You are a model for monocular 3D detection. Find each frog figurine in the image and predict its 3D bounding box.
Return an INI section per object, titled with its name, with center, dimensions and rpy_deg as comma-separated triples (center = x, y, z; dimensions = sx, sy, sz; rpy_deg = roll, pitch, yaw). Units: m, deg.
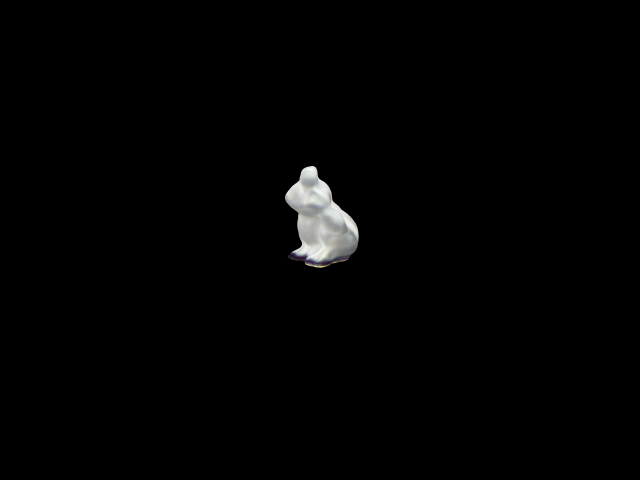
[frog figurine]
center = 0.003, -0.043, 0.850
dimensions = 0.123, 0.158, 0.138
rpy_deg = -1, 9, -9
